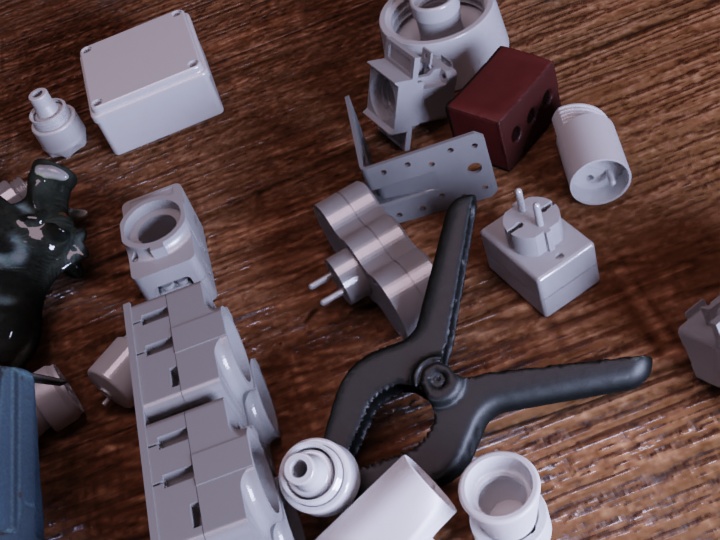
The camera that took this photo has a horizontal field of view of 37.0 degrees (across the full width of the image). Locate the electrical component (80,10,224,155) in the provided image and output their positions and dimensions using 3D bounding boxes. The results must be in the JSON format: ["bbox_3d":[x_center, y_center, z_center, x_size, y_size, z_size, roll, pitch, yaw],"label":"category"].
[{"bbox_3d":[-0.190,-0.171,0.974,0.109,0.056,0.108,-22,45,-1],"label":"electrical component"}]

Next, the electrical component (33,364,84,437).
[{"bbox_3d":[-0.227,0.097,0.748,0.055,0.045,0.045,-32,46,-11],"label":"electrical component"}]

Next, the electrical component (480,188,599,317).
[{"bbox_3d":[0.116,-0.022,0.711,0.047,0.076,0.065,-33,46,-11],"label":"electrical component"}]

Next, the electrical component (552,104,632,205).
[{"bbox_3d":[0.166,-0.090,0.780,0.043,0.043,0.081,-13,46,8],"label":"electrical component"}]

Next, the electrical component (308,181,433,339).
[{"bbox_3d":[0.000,0.000,0.750,0.074,0.052,0.138,-30,47,-9],"label":"electrical component"}]

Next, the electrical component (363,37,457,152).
[{"bbox_3d":[0.041,-0.141,0.855,0.064,0.081,0.042,-15,41,-26],"label":"electrical component"}]

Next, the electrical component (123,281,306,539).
[{"bbox_3d":[-0.085,0.108,0.644,0.060,0.105,0.186,-20,45,1],"label":"electrical component"}]

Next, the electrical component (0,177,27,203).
[{"bbox_3d":[-0.291,-0.059,0.916,0.062,0.043,0.043,-39,48,-17],"label":"electrical component"}]

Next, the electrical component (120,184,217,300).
[{"bbox_3d":[-0.147,-0.018,0.817,0.050,0.055,0.089,-21,45,1],"label":"electrical component"}]

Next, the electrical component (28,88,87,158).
[{"bbox_3d":[-0.276,-0.134,0.967,0.043,0.062,0.043,-10,46,11],"label":"electrical component"}]

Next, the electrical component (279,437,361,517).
[{"bbox_3d":[-0.026,0.116,0.607,0.043,0.062,0.043,-4,72,13],"label":"electrical component"}]

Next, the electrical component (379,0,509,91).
[{"bbox_3d":[0.068,-0.207,0.910,0.108,0.060,0.108,-10,46,11],"label":"electrical component"}]

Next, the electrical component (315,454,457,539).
[{"bbox_3d":[0.024,0.158,0.598,0.077,0.043,0.079,-44,70,0],"label":"electrical component"}]

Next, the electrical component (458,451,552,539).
[{"bbox_3d":[0.081,0.133,0.595,0.045,0.055,0.045,-10,46,11],"label":"electrical component"}]

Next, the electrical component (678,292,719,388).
[{"bbox_3d":[0.253,0.024,0.628,0.121,0.078,0.063,-35,25,-13],"label":"electrical component"}]

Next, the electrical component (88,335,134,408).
[{"bbox_3d":[-0.156,0.061,0.759,0.040,0.040,0.078,20,58,33],"label":"electrical component"}]
